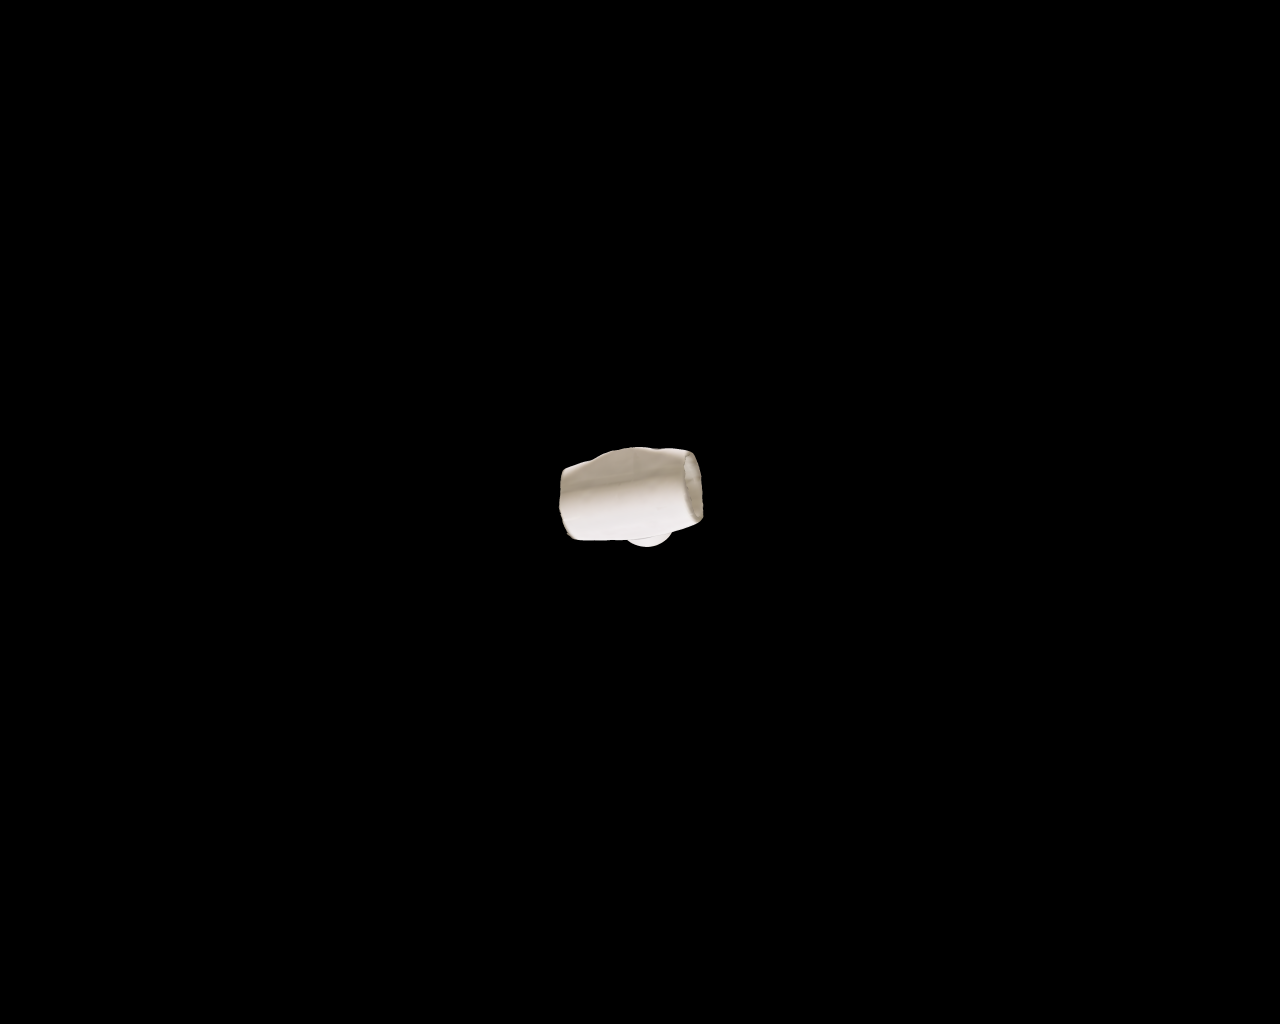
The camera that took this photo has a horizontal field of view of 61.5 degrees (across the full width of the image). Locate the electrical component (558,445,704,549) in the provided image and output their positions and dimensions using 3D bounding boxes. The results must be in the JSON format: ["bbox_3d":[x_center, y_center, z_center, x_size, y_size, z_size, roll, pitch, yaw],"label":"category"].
[{"bbox_3d":[0.001,-0.003,0.650,0.077,0.044,0.079,-8,-28,16],"label":"electrical component"}]
